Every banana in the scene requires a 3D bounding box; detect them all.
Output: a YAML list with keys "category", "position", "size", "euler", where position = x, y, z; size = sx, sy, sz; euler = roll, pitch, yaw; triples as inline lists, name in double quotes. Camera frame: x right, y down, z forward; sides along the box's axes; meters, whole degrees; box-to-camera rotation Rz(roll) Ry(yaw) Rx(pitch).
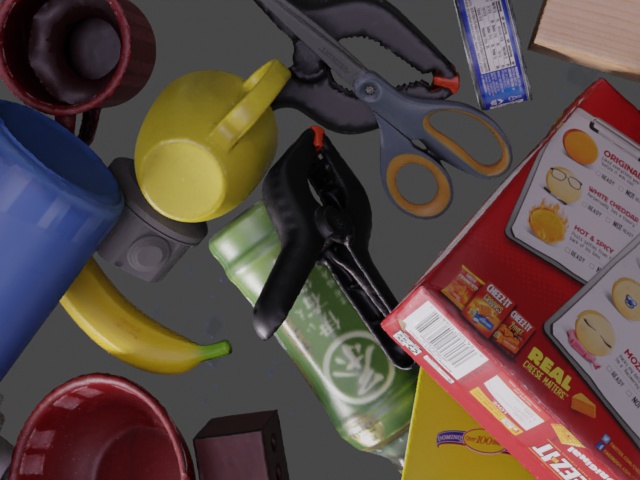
- category: "banana"
  position: [-0.152, 0.033, 0.759]
  size: [0.198, 0.037, 0.069]
  euler: [42, 96, 3]

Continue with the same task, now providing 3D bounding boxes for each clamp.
- category: "clamp"
  position: [-0.013, -0.115, 0.718]
  size: [0.210, 0.036, 0.165]
  euler: [18, 108, 3]
- category: "clamp"
  position: [-0.004, 0.001, 0.663]
  size: [0.039, 0.120, 0.171]
  euler: [-40, 55, 33]

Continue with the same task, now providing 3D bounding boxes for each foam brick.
- category: "foam brick"
  position: [-0.053, 0.166, 0.749]
  size: [0.051, 0.053, 0.078]
  euler: [-8, 95, 10]

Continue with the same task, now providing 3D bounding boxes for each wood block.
- category: "wood block"
  position: [0.241, -0.132, 0.650]
  size: [0.206, 0.090, 0.091]
  euler: [17, 99, 6]

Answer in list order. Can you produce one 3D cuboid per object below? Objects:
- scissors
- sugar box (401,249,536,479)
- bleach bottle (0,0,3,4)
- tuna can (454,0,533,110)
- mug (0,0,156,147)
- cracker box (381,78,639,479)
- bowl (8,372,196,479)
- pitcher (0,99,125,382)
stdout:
- category: "scissors"
  position: [0.029, -0.080, 0.695]
  size: [0.201, 0.016, 0.096]
  euler: [25, 117, -11]
- category: "sugar box"
  position: [0.107, 0.091, 0.669]
  size: [0.093, 0.048, 0.176]
  euler: [8, 60, 8]
- category: "bleach bottle"
  position: [-0.260, -0.195, 0.720]
  size: [0.102, 0.068, 0.251]
  euler: [4, 91, 7]
- category: "tuna can"
  position: [0.108, -0.126, 0.674]
  size: [0.034, 0.086, 0.086]
  euler: [-13, 94, 11]
- category: "mug"
  position: [-0.160, -0.118, 0.719]
  size: [0.093, 0.081, 0.117]
  euler: [3, 97, 8]
- category: "cracker box"
  position: [0.161, 0.030, 0.633]
  size: [0.164, 0.072, 0.213]
  euler: [43, 57, 1]
- category: "bowl"
  position: [-0.142, 0.175, 0.746]
  size: [0.162, 0.055, 0.162]
  euler: [-6, 78, 29]
- category: "pitcher"
  position: [-0.241, 0.026, 0.674]
  size: [0.149, 0.145, 0.243]
  euler: [38, 103, -16]
